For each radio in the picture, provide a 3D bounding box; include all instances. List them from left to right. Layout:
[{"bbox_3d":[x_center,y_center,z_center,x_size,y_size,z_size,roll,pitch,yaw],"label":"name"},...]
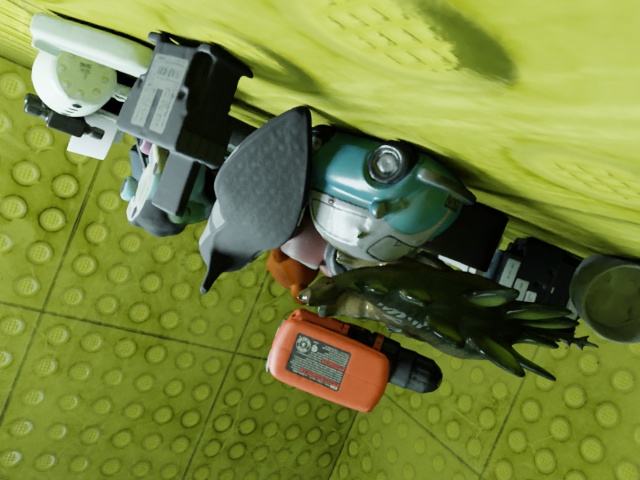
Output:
[{"bbox_3d":[0.103,-0.035,0.666,0.230,0.073,0.131,24,-177,10],"label":"radio"}]

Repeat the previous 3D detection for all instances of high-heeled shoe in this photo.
[{"bbox_3d":[-0.061,-0.047,0.543,0.086,0.248,0.145,31,-148,-10],"label":"high-heeled shoe"}]

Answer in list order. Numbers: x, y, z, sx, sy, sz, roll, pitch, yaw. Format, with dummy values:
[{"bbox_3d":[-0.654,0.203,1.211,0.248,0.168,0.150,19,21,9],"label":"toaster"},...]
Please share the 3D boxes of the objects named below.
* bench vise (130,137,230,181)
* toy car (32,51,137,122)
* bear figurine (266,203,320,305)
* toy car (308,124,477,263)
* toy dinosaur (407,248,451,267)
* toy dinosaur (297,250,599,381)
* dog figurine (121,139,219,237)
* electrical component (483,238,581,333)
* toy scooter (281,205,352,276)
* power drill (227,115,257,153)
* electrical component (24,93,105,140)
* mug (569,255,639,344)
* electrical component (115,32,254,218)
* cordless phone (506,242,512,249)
[{"bbox_3d":[-0.172,-0.123,0.865,0.241,0.128,0.223,10,-162,14],"label":"bench vise"},{"bbox_3d":[-0.262,-0.189,0.700,0.201,0.073,0.056,20,180,-35],"label":"toy car"},{"bbox_3d":[-0.035,0.016,0.841,0.132,0.120,0.196,-15,-157,38],"label":"bear figurine"},{"bbox_3d":[0.043,-0.034,0.474,0.162,0.103,0.109,23,-178,37],"label":"toy car"},{"bbox_3d":[0.129,0.020,1.052,0.192,0.131,0.405,-15,176,-2],"label":"toy dinosaur"},{"bbox_3d":[0.162,0.083,0.583,0.471,0.105,0.199,11,-174,-45],"label":"toy dinosaur"},{"bbox_3d":[-0.135,-0.060,0.708,0.219,0.108,0.192,13,-162,-32],"label":"dog figurine"},{"bbox_3d":[0.296,0.061,0.742,0.134,0.115,0.058,23,179,1],"label":"electrical component"},{"bbox_3d":[-0.001,-0.002,0.698,0.184,0.075,0.135,25,-175,0],"label":"toy scooter"},{"bbox_3d":[-0.112,-0.126,0.610,0.207,0.086,0.232,28,-179,-17],"label":"power drill"},{"bbox_3d":[-0.318,-0.153,0.671,0.094,0.021,0.063,19,-161,-35],"label":"electrical component"},{"bbox_3d":[0.318,0.056,0.565,0.110,0.080,0.107,17,-166,6],"label":"mug"},{"bbox_3d":[-0.104,-0.080,0.383,0.075,0.119,0.047,28,-174,33],"label":"electrical component"},{"bbox_3d":[0.402,0.075,0.893,0.146,0.088,0.184,20,179,-41],"label":"cordless phone"}]
